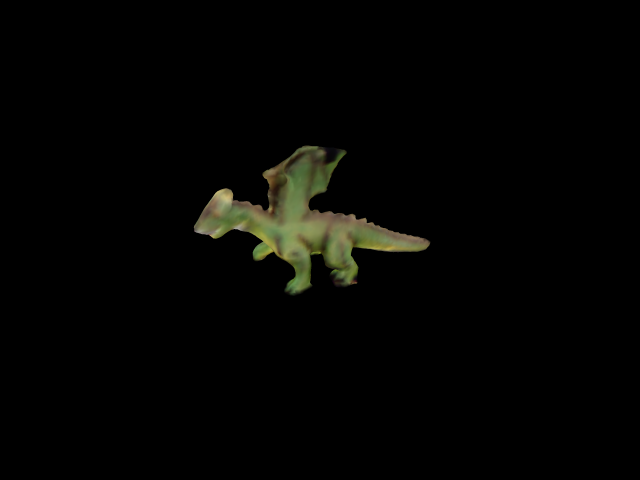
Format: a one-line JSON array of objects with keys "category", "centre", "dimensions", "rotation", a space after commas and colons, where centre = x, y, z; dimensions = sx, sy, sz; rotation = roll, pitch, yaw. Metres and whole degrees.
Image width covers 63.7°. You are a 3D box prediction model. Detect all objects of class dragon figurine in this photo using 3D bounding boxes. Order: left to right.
[{"category": "dragon figurine", "centre": [0.003, -0.043, 0.850], "dimensions": [0.411, 0.237, 0.125], "rotation": [-11, 41, -13]}]
